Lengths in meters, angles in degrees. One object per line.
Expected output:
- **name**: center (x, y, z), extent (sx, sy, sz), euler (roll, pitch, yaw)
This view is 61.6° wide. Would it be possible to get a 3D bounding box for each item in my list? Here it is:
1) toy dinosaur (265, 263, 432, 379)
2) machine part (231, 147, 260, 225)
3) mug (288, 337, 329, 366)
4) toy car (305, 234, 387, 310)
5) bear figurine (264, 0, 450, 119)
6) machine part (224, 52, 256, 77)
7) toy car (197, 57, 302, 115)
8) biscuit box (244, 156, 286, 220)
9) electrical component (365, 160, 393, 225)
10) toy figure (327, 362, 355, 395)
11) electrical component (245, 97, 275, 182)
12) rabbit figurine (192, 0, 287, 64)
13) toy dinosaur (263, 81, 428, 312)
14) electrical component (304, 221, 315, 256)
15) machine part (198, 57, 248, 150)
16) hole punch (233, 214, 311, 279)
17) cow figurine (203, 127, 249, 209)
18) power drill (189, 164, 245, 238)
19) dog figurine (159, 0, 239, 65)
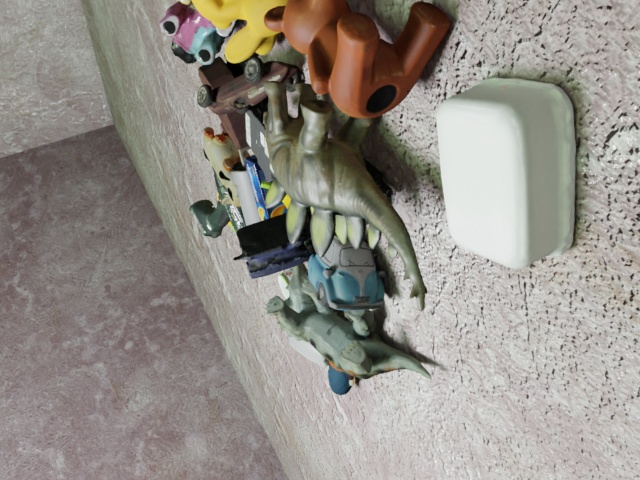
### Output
- **toy dinosaur**: center (0.041, 0.171, 0.953), extent (0.405, 0.131, 0.192), euler (35, 169, 38)
- **machine part**: center (-0.134, -0.084, 1.148), extent (0.079, 0.079, 0.242), euler (36, 144, 53)
- **mug**: center (-0.008, 0.235, 1.180), extent (0.107, 0.081, 0.109), euler (31, 136, 43)
- **toy car**: center (0.042, 0.042, 0.850), extent (0.162, 0.109, 0.102), euler (-129, 46, -61)
- **bear figurine**: center (0.026, -0.228, 0.571), extent (0.196, 0.120, 0.131), euler (62, 156, 25)
- **machine part**: center (-0.143, -0.326, 0.980), extent (0.084, 0.039, 0.139), euler (71, 161, 0)
- **toy car**: center (-0.114, -0.238, 0.856), extent (0.202, 0.089, 0.053), euler (-5, 85, 46)
- **biscuit box**: center (-0.093, -0.076, 1.082), extent (0.059, 0.063, 0.202), euler (30, 139, 56)
- **electrical component**: center (0.058, -0.066, 0.754), extent (0.102, 0.045, 0.078), euler (51, 156, 35)
- **toy figure**: center (0.043, 0.256, 1.107), extent (0.058, 0.064, 0.154), euler (-78, -8, -51)
- **electrical component**: center (-0.083, -0.174, 0.963), extent (0.134, 0.058, 0.114), euler (55, 158, 27)
- **rabbit figurine**: center (-0.108, -0.340, 0.775), extent (0.173, 0.122, 0.162), euler (28, 131, 27)
- **toy dinosaur**: center (0.008, -0.087, 0.705), extent (0.472, 0.105, 0.198), euler (-133, 43, -54)
- **electrical component**: center (-0.002, -0.003, 0.959), extent (0.075, 0.048, 0.119), euler (64, 158, 6)
- **machine part**: center (-0.177, -0.263, 1.048), extent (0.179, 0.056, 0.179), euler (59, 171, 15)
- **hole punch**: center (-0.078, 0.024, 0.934), extent (0.116, 0.142, 0.092), euler (-121, 18, -62)
- **cow figurine**: center (-0.207, -0.156, 1.243), extent (0.195, 0.085, 0.127), euler (57, 151, 17)
- **power drill**: center (-0.254, -0.100, 1.384), extent (0.207, 0.086, 0.232), euler (-24, 95, 44)
- **dog figurine**: center (-0.205, -0.398, 0.959), extent (0.108, 0.191, 0.219), euler (31, -163, -19)
